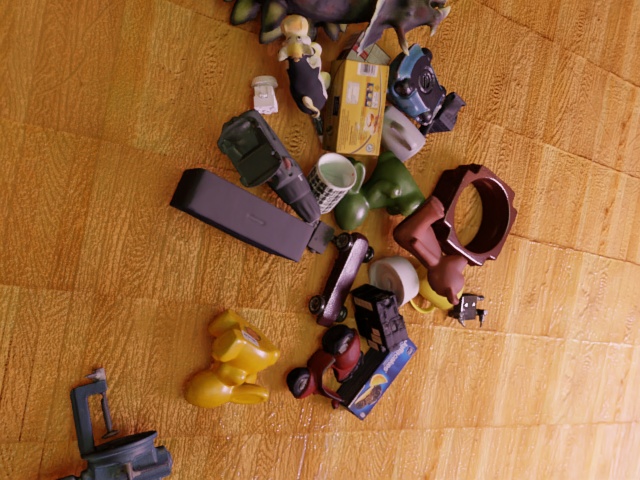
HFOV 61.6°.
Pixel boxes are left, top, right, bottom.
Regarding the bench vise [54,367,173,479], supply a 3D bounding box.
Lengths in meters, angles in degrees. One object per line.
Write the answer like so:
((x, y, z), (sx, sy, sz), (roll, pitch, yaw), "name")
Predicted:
((-0.363, 0.333, 0.866), (0.224, 0.129, 0.240), (-11, 81, -18), "bench vise")

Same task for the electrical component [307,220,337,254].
((-0.002, -0.003, 1.075), (0.094, 0.021, 0.063), (32, 81, -30), "electrical component")

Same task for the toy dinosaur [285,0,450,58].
((0.007, -0.420, 0.861), (0.405, 0.131, 0.192), (10, 90, -23), "toy dinosaur")

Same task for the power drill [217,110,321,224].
((-0.080, -0.124, 0.902), (0.086, 0.207, 0.232), (-34, 87, 15), "power drill")

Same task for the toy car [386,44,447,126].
((0.181, -0.312, 1.092), (0.161, 0.103, 0.109), (46, 69, -41), "toy car")

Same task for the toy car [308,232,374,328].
((0.040, 0.078, 1.091), (0.089, 0.053, 0.202), (26, 88, -46), "toy car")

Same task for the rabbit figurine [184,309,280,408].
((-0.167, 0.235, 0.978), (0.173, 0.122, 0.162), (-48, 127, 0), "rabbit figurine")

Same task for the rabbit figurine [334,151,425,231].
((0.100, -0.091, 1.072), (0.170, 0.121, 0.159), (-32, 109, -7), "rabbit figurine")

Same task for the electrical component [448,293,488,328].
((0.357, 0.168, 1.287), (0.102, 0.045, 0.078), (9, 94, -30), "electrical component")

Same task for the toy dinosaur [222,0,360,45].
((-0.067, -0.447, 0.937), (0.471, 0.105, 0.198), (12, 94, -25), "toy dinosaur")

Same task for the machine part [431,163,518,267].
((0.341, -0.057, 1.227), (0.201, 0.087, 0.201), (31, 81, -27), "machine part")

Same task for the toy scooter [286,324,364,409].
((0.028, 0.269, 1.097), (0.184, 0.075, 0.135), (-44, 114, -14), "toy scooter")

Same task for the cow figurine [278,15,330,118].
((-0.032, -0.293, 0.922), (0.167, 0.068, 0.098), (63, 26, -54), "cow figurine")

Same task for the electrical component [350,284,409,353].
((0.123, 0.166, 1.114), (0.058, 0.115, 0.134), (-21, 106, -21), "electrical component")

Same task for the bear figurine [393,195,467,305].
((0.245, 0.024, 1.096), (0.132, 0.120, 0.196), (-43, 87, 17), "bear figurine")

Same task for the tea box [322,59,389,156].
((0.066, -0.249, 1.020), (0.098, 0.068, 0.169), (2, 105, -25), "tea box")

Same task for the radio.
((-0.137, -0.042, 0.930), (0.229, 0.131, 0.073), (29, 82, -29), "radio")

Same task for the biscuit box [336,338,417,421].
((0.121, 0.284, 1.159), (0.202, 0.063, 0.059), (-49, 117, -15), "biscuit box")

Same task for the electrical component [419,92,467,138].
((0.254, -0.257, 1.157), (0.047, 0.075, 0.119), (36, 75, -28), "electrical component")

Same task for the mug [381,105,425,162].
((0.154, -0.218, 1.093), (0.081, 0.110, 0.107), (-40, 105, 8), "mug")
